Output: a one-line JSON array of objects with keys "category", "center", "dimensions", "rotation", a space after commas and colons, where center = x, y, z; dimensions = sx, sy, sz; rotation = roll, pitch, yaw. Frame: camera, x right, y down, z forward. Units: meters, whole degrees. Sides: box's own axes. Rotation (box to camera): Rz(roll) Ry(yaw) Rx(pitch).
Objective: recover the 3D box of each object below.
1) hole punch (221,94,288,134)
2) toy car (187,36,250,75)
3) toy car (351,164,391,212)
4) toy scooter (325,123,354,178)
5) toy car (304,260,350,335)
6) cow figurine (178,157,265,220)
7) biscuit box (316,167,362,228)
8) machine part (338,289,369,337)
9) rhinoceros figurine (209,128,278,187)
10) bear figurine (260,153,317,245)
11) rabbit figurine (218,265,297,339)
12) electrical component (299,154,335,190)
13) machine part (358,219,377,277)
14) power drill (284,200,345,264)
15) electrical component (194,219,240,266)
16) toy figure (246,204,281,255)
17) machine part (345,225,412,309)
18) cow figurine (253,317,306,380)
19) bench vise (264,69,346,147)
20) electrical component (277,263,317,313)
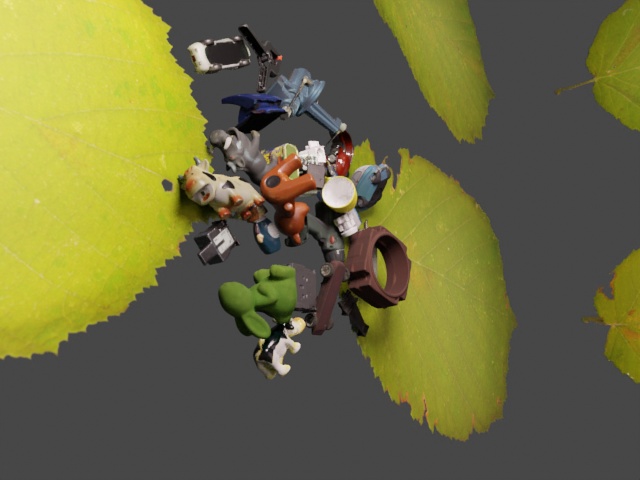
[{"category": "hole punch", "center": [-0.159, -0.317, 1.290], "dimensions": [0.142, 0.116, 0.092], "rotation": [-17, 87, -55]}, {"category": "toy car", "center": [-0.232, -0.436, 1.269], "dimensions": [0.202, 0.056, 0.073], "rotation": [-39, 117, -55]}, {"category": "toy car", "center": [0.143, -0.174, 1.660], "dimensions": [0.109, 0.103, 0.161], "rotation": [-30, 149, -46]}, {"category": "toy scooter", "center": [0.056, -0.264, 1.577], "dimensions": [0.135, 0.075, 0.184], "rotation": [74, 27, -48]}, {"category": "toy car", "center": [0.015, 0.150, 1.407], "dimensions": [0.089, 0.053, 0.202], "rotation": [16, 93, -53]}, {"category": "cow figurine", "center": [-0.217, -0.109, 1.154], "dimensions": [0.127, 0.085, 0.195], "rotation": [49, 19, 15]}, {"category": "biscuit box", "center": [0.046, -0.110, 1.548], "dimensions": [0.202, 0.063, 0.059], "rotation": [60, 39, -22]}, {"category": "machine part", "center": [0.098, 0.214, 1.546], "dimensions": [0.138, 0.039, 0.084], "rotation": [62, 33, -19]}, {"category": "rhinoceros figurine", "center": [-0.181, -0.197, 1.261], "dimensions": [0.190, 0.073, 0.112], "rotation": [41, 60, -42]}, {"category": "bear figurine", "center": [-0.063, -0.088, 1.282], "dimensions": [0.120, 0.132, 0.195], "rotation": [57, -2, 38]}, {"category": "rabbit figurine", "center": [-0.148, 0.136, 1.193], "dimensions": [0.170, 0.121, 0.159], "rotation": [-1, 88, -36]}, {"category": "electrical component", "center": [-0.014, -0.170, 1.373], "dimensions": [0.102, 0.045, 0.078], "rotation": [15, 76, -23]}, {"category": "machine part", "center": [0.134, 0.057, 1.608], "dimensions": [0.079, 0.079, 0.243], "rotation": [24, 61, -49]}, {"category": "power drill", "center": [-0.003, -0.004, 1.436], "dimensions": [0.207, 0.086, 0.232], "rotation": [11, 69, -48]}, {"category": "electrical component", "center": [-0.229, 0.015, 1.144], "dimensions": [0.074, 0.048, 0.119], "rotation": [61, 39, -22]}, {"category": "toy figure", "center": [-0.142, -0.042, 1.278], "dimensions": [0.064, 0.058, 0.154], "rotation": [-120, -174, -77]}, {"category": "machine part", "center": [0.169, 0.076, 1.518], "dimensions": [0.201, 0.087, 0.201], "rotation": [38, 53, -35]}, {"category": "cow figurine", "center": [-0.097, 0.230, 1.250], "dimensions": [0.098, 0.068, 0.167], "rotation": [51, 42, -24]}, {"category": "bench vise", "center": [-0.026, -0.362, 1.459], "dimensions": [0.240, 0.129, 0.224], "rotation": [36, 30, -20]}, {"category": "electrical component", "center": [-0.065, 0.120, 1.332], "dimensions": [0.134, 0.058, 0.115], "rotation": [17, 65, -51]}]
